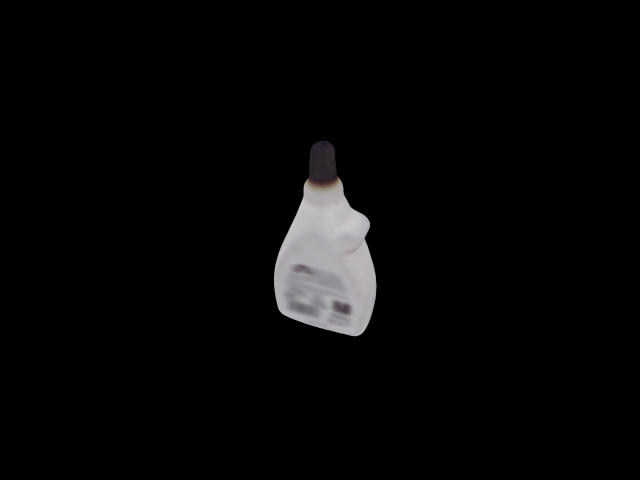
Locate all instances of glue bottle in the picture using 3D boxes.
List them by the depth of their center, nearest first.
[{"bbox_3d":[0.004,0.001,0.400,0.078,0.173,0.037,15,51,14],"label":"glue bottle"}]
